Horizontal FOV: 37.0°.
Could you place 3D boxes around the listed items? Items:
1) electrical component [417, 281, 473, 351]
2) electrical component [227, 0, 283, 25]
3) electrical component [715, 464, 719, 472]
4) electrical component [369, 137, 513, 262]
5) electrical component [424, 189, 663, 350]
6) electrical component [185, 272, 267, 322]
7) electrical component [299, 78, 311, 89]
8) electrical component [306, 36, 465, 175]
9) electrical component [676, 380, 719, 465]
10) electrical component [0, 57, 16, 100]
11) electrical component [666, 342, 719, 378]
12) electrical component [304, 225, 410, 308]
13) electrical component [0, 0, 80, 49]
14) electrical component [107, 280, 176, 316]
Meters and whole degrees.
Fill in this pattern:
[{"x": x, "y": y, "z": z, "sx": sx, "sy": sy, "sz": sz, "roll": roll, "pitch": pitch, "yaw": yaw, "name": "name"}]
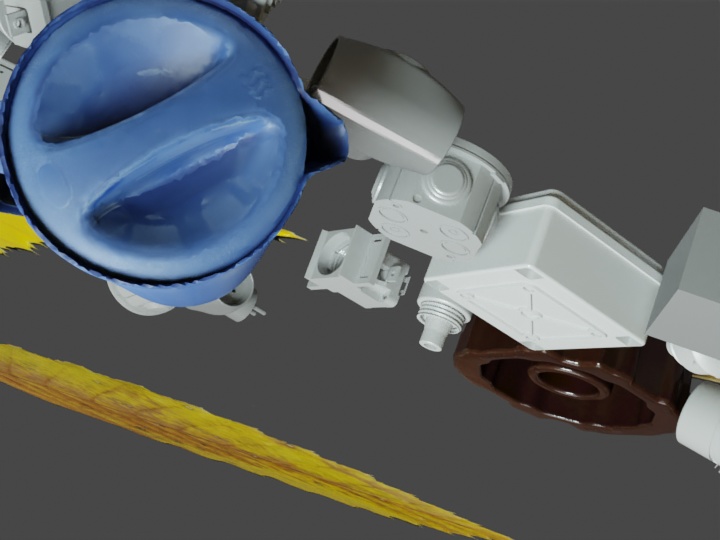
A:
[{"x": 0.063, "y": 0.030, "z": 0.807, "sx": 0.043, "sy": 0.062, "sz": 0.043, "roll": 20, "pitch": 161, "yaw": 7, "name": "electrical component"}, {"x": -0.074, "y": -0.152, "z": 0.488, "sx": 0.100, "sy": 0.048, "sz": 0.099, "roll": 23, "pitch": 161, "yaw": -7, "name": "electrical component"}, {"x": 0.324, "y": 0.152, "z": 0.838, "sx": 0.063, "sy": 0.079, "sz": 0.121, "roll": 47, "pitch": 170, "yaw": 22, "name": "electrical component"}, {"x": 0.046, "y": -0.044, "z": 0.641, "sx": 0.080, "sy": 0.051, "sz": 0.080, "roll": 20, "pitch": 161, "yaw": 7, "name": "electrical component"}, {"x": 0.117, "y": 0.004, "z": 0.686, "sx": 0.109, "sy": 0.056, "sz": 0.109, "roll": 32, "pitch": 159, "yaw": -26, "name": "electrical component"}, {"x": -0.125, "y": 0.023, "z": 1.024, "sx": 0.079, "sy": 0.044, "sz": 0.077, "roll": 33, "pitch": 158, "yaw": -30, "name": "electrical component"}, {"x": -0.041, "y": -0.089, "z": 0.638, "sx": 0.040, "sy": 0.040, "sz": 0.046, "roll": 27, "pitch": 155, "yaw": -15, "name": "electrical component"}, {"x": 0.006, "y": -0.084, "z": 0.589, "sx": 0.077, "sy": 0.044, "sz": 0.079, "roll": 27, "pitch": 161, "yaw": -14, "name": "electrical component"}, {"x": 0.259, "y": 0.111, "z": 0.768, "sx": 0.047, "sy": 0.055, "sz": 0.055, "roll": 26, "pitch": 166, "yaw": 35, "name": "electrical component"}, {"x": -0.236, "y": -0.100, "z": 0.785, "sx": 0.096, "sy": 0.061, "sz": 0.061, "roll": 25, "pitch": 161, "yaw": -9, "name": "electrical component"}, {"x": 0.225, "y": 0.048, "z": 0.707, "sx": 0.048, "sy": 0.048, "sz": 0.062, "roll": 26, "pitch": 168, "yaw": -10, "name": "electrical component"}, {"x": 0.000, "y": 0.000, "z": 0.828, "sx": 0.064, "sy": 0.042, "sz": 0.081, "roll": 33, "pitch": 159, "yaw": -32, "name": "electrical component"}, {"x": -0.175, "y": -0.147, "z": 0.604, "sx": 0.055, "sy": 0.066, "sz": 0.048, "roll": 18, "pitch": 126, "yaw": 37, "name": "electrical component"}, {"x": -0.184, "y": -0.001, "z": 0.972, "sx": 0.080, "sy": 0.080, "sz": 0.051, "roll": 32, "pitch": 154, "yaw": -26, "name": "electrical component"}]
